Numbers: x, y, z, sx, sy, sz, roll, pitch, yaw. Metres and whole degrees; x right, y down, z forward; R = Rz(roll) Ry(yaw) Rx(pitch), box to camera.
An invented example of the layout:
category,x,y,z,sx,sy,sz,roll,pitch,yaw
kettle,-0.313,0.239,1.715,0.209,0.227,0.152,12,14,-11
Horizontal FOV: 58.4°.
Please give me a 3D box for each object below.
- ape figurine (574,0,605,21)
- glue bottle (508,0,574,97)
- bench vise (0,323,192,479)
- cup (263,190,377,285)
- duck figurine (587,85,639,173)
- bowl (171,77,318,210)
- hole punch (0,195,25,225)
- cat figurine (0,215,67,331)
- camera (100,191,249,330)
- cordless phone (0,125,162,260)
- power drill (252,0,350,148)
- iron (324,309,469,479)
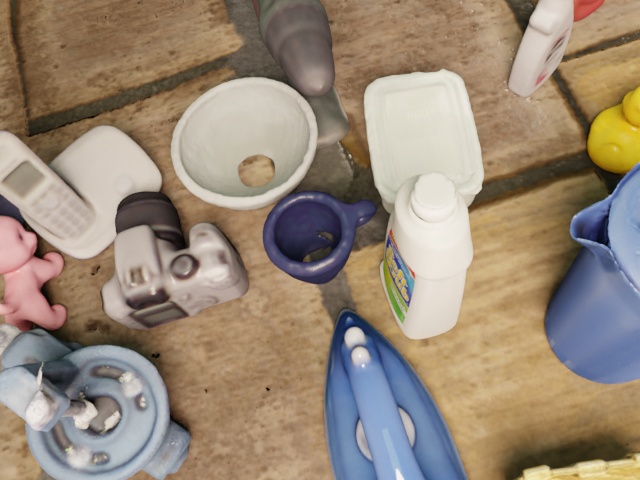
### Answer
category,x,y,z,sx,sy,sz,roll,pitch,yaw
ape figurine,0.310,-0.318,0.696,0.076,0.092,0.077,-33,66,-7
glue bottle,0.250,-0.236,0.623,0.037,0.173,0.078,36,76,20
bench vise,-0.232,0.140,0.498,0.207,0.220,0.121,12,69,12
cup,0.005,0.002,0.595,0.118,0.095,0.091,-25,66,-4
duck figurine,0.339,-0.128,0.613,0.077,0.086,0.105,38,76,21
bowl,-0.080,-0.100,0.662,0.167,0.075,0.167,-3,66,6
hole punch,-0.410,-0.055,0.677,0.101,0.091,0.108,2,67,9
cat figurine,-0.335,0.030,0.615,0.067,0.118,0.127,-17,65,0
camera,-0.165,0.009,0.611,0.143,0.101,0.136,-18,66,0
cordless phone,-0.267,-0.074,0.614,0.094,0.185,0.148,34,75,20
power drill,-0.019,-0.193,0.621,0.075,0.209,0.229,-19,65,-1
iron,0.053,0.161,0.494,0.118,0.141,0.258,-19,66,-1
